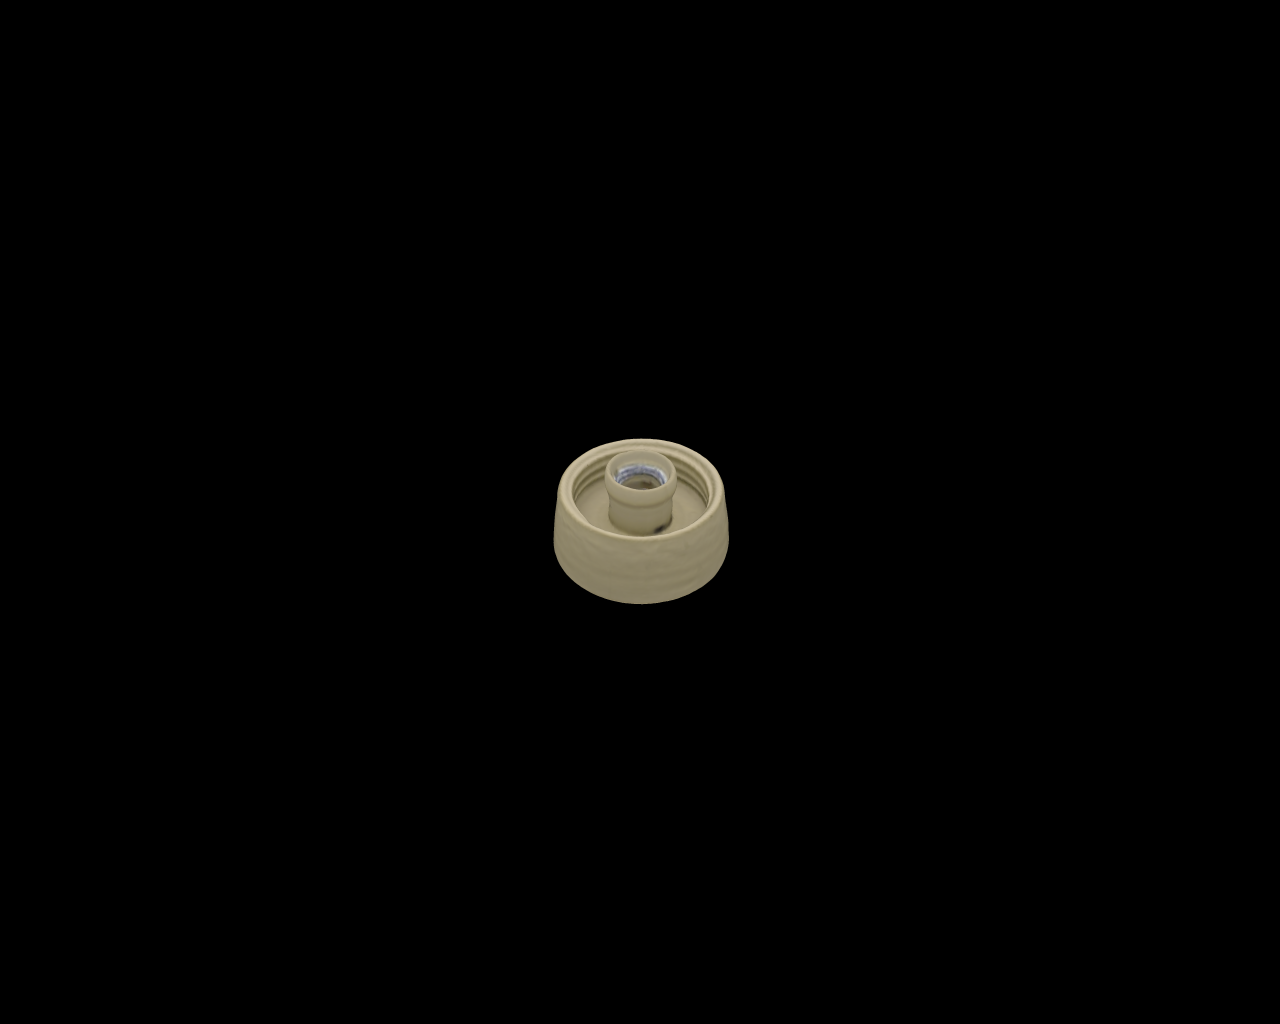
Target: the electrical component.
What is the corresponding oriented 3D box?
[{"bbox_3d":[0.001,-0.003,0.650,0.108,0.060,0.108,0,40,0],"label":"electrical component"}]
